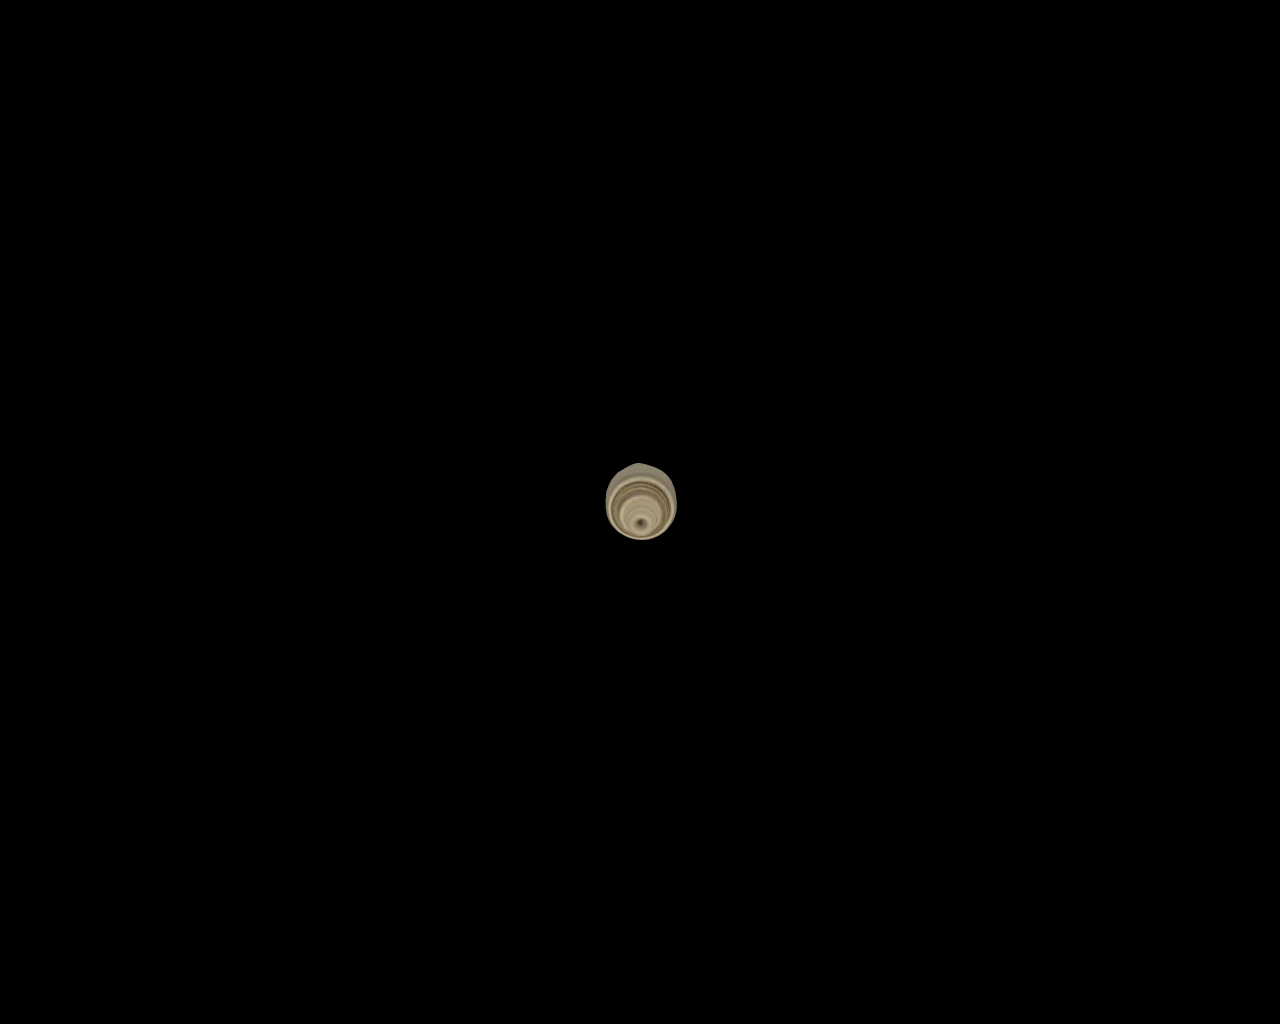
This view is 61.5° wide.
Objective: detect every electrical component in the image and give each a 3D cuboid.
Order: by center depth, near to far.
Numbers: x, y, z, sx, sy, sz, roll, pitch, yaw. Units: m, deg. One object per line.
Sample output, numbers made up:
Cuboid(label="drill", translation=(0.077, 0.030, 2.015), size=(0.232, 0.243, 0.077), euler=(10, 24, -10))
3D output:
Cuboid(label="electrical component", translation=(0.001, -0.003, 0.650), size=(0.043, 0.043, 0.062), euler=(0, 19, 0))
